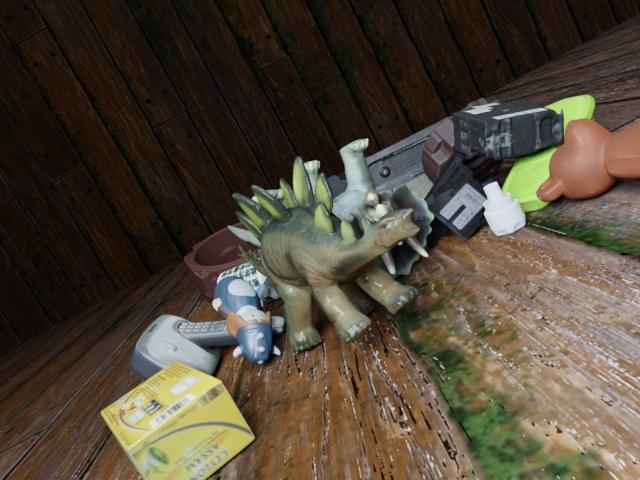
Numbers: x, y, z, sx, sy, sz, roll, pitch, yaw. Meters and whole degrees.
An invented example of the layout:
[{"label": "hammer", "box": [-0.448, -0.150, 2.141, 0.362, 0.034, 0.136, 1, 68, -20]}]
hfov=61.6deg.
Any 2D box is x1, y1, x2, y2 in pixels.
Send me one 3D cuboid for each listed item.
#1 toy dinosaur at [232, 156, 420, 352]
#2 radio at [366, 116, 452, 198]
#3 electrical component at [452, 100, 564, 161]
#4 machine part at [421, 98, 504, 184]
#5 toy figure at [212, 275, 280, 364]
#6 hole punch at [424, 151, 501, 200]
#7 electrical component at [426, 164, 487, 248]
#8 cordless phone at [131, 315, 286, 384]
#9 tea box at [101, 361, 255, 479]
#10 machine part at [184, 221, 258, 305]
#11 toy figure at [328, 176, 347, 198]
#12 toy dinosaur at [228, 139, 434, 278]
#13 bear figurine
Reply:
[{"label": "toy dinosaur", "box": [-0.021, 0.019, 0.624, 0.105, 0.198, 0.471, -26, -3, -25]}, {"label": "radio", "box": [0.190, -0.138, 1.045, 0.230, 0.131, 0.073, -26, 3, -3]}, {"label": "electrical component", "box": [0.254, -0.156, 0.751, 0.115, 0.058, 0.134, -10, 21, -6]}, {"label": "machine part", "box": [0.259, -0.156, 0.928, 0.179, 0.056, 0.179, -21, -35, -16]}, {"label": "toy figure", "box": [-0.096, 0.097, 0.682, 0.064, 0.057, 0.155, -24, 32, -14]}, {"label": "hole punch", "box": [0.217, -0.070, 0.833, 0.115, 0.092, 0.142, -55, 0, 24]}, {"label": "electrical component", "box": [0.178, -0.037, 0.726, 0.119, 0.075, 0.048, -46, 4, 16]}, {"label": "cordless phone", "box": [-0.138, 0.144, 0.710, 0.184, 0.088, 0.146, -9, 10, 2]}, {"label": "tea box", "box": [-0.145, 0.180, 0.525, 0.098, 0.068, 0.170, -32, 9, -26]}, {"label": "machine part", "box": [-0.166, 0.039, 1.111, 0.201, 0.087, 0.202, -29, 26, -18]}, {"label": "toy figure", "box": [0.051, -0.058, 1.030, 0.089, 0.082, 0.180, -17, -30, 4]}, {"label": "toy dinosaur", "box": [0.006, -0.008, 0.763, 0.131, 0.192, 0.405, -24, -2, -35]}, {"label": "bear figurine", "box": [0.324, -0.113, 0.577, 0.120, 0.131, 0.196, -32, 16, -27]}]
